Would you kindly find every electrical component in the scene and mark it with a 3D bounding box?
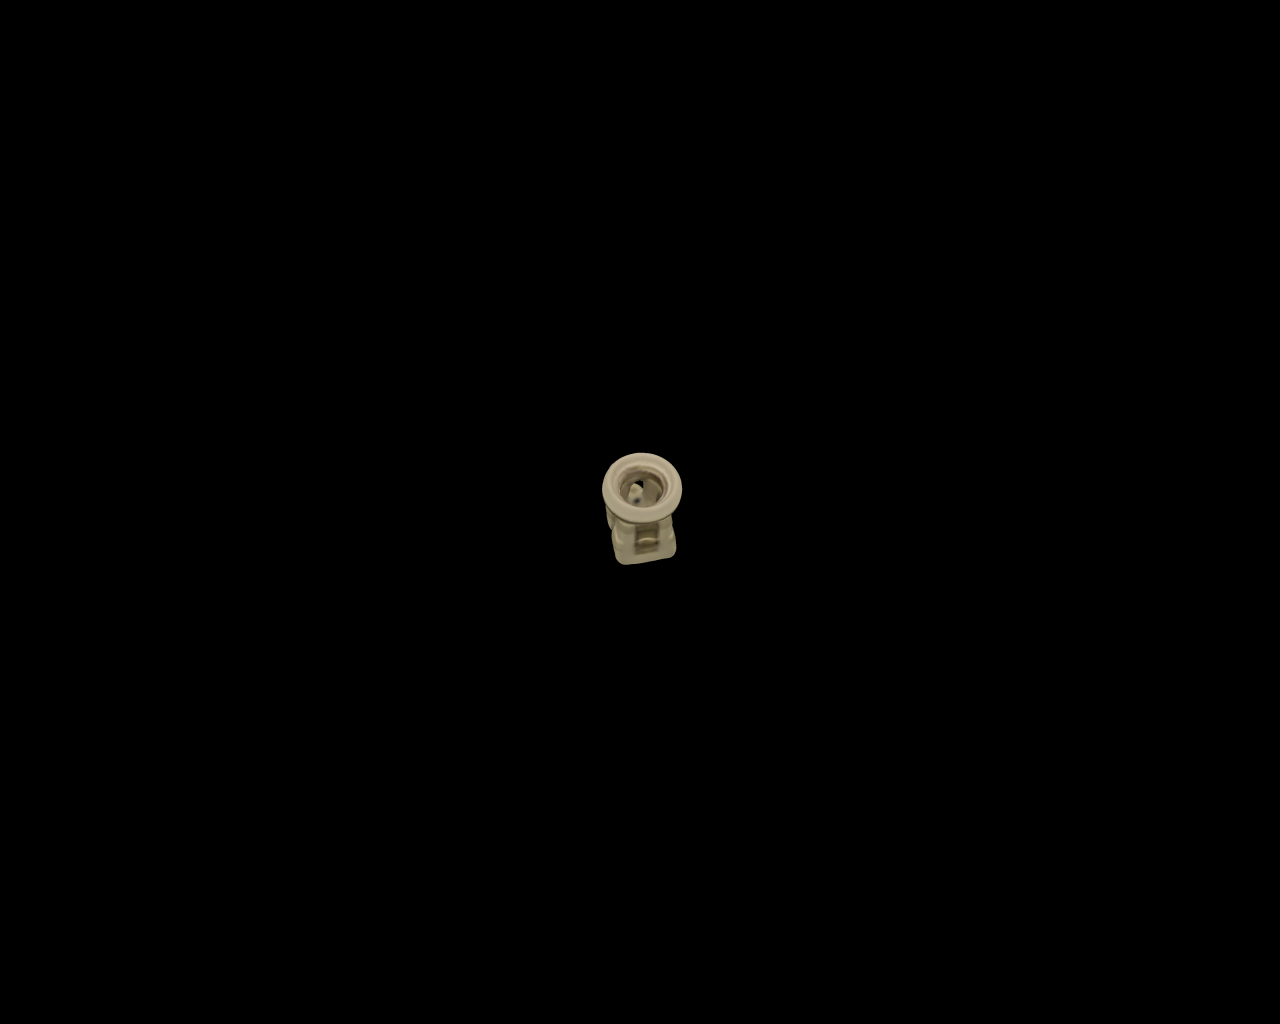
[{"bbox_3d":[0.001,-0.003,0.650,0.048,0.066,0.055,-9,-36,-7],"label":"electrical component"}]
